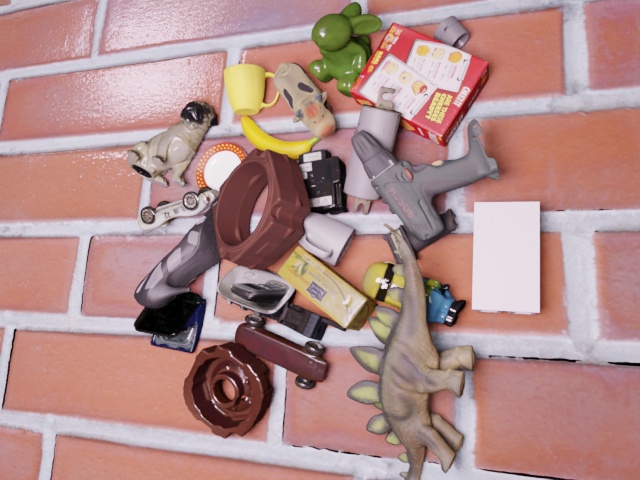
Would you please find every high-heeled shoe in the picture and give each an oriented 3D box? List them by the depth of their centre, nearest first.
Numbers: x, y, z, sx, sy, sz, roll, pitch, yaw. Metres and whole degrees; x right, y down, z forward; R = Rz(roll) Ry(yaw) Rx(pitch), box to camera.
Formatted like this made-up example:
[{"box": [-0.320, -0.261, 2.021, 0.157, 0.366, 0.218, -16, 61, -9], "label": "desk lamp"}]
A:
[{"box": [-0.289, 0.034, 1.121, 0.145, 0.086, 0.249, -7, 46, 29], "label": "high-heeled shoe"}]

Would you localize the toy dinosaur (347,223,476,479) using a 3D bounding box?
[{"box": [0.149, 0.213, 0.895, 0.199, 0.105, 0.470, 8, 97, 24], "label": "toy dinosaur"}]

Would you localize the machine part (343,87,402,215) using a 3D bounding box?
[{"box": [0.097, -0.164, 1.012, 0.079, 0.079, 0.243, 19, 110, 22], "label": "machine part"}]

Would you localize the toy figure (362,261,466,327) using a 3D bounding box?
[{"box": [0.163, 0.093, 0.955, 0.180, 0.089, 0.082, 26, 84, 24], "label": "toy figure"}]

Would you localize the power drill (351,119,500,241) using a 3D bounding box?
[{"box": [0.190, -0.129, 0.934, 0.207, 0.086, 0.232, -27, 90, 4], "label": "power drill"}]

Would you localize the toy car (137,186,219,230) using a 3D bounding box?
[{"box": [-0.302, -0.067, 1.151, 0.202, 0.073, 0.056, -15, 100, 23], "label": "toy car"}]

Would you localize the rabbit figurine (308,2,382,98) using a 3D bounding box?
[{"box": [0.050, -0.385, 1.061, 0.159, 0.170, 0.121, -46, 68, 5], "label": "rabbit figurine"}]

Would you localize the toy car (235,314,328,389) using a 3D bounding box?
[{"box": [-0.075, 0.212, 1.029, 0.202, 0.053, 0.089, 18, 99, 21], "label": "toy car"}]

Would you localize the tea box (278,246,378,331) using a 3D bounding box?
[{"box": [0.016, 0.092, 1.002, 0.170, 0.098, 0.068, 36, 90, 24], "label": "tea box"}]

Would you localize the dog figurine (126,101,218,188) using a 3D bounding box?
[{"box": [-0.333, -0.227, 1.209, 0.173, 0.121, 0.190, 13, 65, 24], "label": "dog figurine"}]

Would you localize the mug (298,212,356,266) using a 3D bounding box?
[{"box": [-0.002, -0.003, 1.018, 0.107, 0.109, 0.080, 28, 124, 12], "label": "mug"}]

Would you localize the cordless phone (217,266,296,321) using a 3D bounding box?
[{"box": [-0.141, 0.094, 1.010, 0.147, 0.184, 0.088, 19, 89, 21], "label": "cordless phone"}]

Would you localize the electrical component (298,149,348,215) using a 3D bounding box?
[{"box": [-0.005, -0.114, 1.079, 0.115, 0.058, 0.134, -5, 76, 16], "label": "electrical component"}]

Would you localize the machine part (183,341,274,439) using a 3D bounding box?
[{"box": [-0.174, 0.283, 1.024, 0.180, 0.056, 0.179, 2, 95, 24], "label": "machine part"}]

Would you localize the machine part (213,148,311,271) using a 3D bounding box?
[{"box": [-0.120, -0.060, 1.039, 0.201, 0.087, 0.201, -41, 47, 32], "label": "machine part"}]

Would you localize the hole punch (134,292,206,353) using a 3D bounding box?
[{"box": [-0.301, 0.166, 1.111, 0.142, 0.092, 0.116, 5, 49, 23], "label": "hole punch"}]

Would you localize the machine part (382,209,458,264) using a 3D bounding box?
[{"box": [0.191, -0.010, 0.999, 0.139, 0.039, 0.084, -30, 62, 12], "label": "machine part"}]

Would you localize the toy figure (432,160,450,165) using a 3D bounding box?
[{"box": [0.195, -0.109, 1.007, 0.155, 0.058, 0.064, -12, 97, 13], "label": "toy figure"}]

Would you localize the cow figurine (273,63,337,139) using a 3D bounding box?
[{"box": [-0.029, -0.284, 1.089, 0.085, 0.127, 0.195, -38, 66, 11], "label": "cow figurine"}]

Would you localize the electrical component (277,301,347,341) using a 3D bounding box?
[{"box": [-0.012, 0.160, 1.010, 0.119, 0.074, 0.047, 23, 85, 19], "label": "electrical component"}]
